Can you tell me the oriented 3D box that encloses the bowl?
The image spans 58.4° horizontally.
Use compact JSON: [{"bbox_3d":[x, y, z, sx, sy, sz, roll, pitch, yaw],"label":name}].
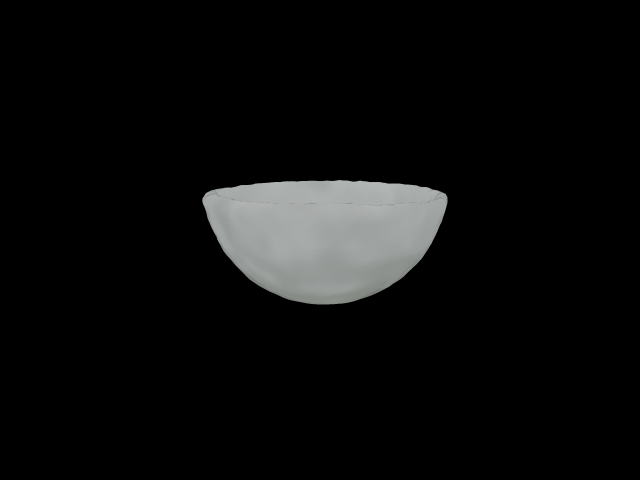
[{"bbox_3d":[0.004,0.001,0.400,0.167,0.075,0.167,0,11,0],"label":"bowl"}]
